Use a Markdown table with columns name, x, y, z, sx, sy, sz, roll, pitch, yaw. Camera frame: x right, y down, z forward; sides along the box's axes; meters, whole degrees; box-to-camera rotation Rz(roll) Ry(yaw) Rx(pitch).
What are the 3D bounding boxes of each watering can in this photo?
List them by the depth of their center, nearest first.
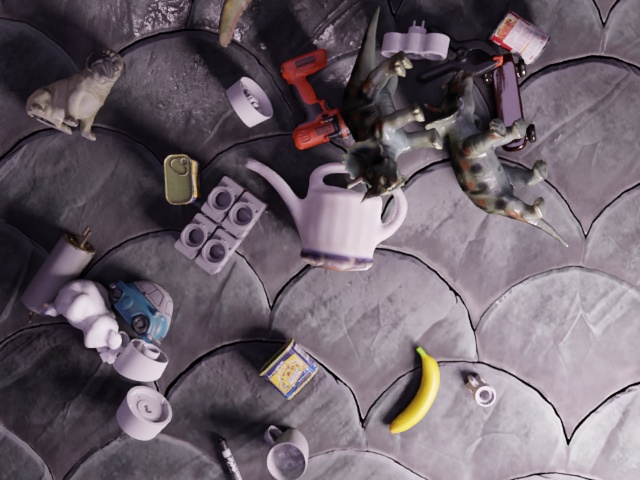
| name | x | y | z | sx | sy | sz | roll | pitch | yaw |
| --- | --- | --- | --- | --- | --- | --- | --- | --- | --- |
| watering can | 0.003 | -0.054 | 1.068 | 0.348 | 0.224 | 0.104 | 8 | 1 | 0 |

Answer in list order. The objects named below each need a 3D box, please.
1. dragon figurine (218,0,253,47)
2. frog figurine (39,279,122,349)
| name | x | y | z | sx | sy | sz | roll | pitch | yaw |
| --- | --- | --- | --- | --- | --- | --- | --- | --- | --- |
| dragon figurine | -0.092 | -0.599 | 1.069 | 0.243 | 0.409 | 0.122 | 0 | 3 | -5 |
| frog figurine | -0.473 | 0.154 | 1.074 | 0.160 | 0.125 | 0.134 | 19 | -27 | 24 |
